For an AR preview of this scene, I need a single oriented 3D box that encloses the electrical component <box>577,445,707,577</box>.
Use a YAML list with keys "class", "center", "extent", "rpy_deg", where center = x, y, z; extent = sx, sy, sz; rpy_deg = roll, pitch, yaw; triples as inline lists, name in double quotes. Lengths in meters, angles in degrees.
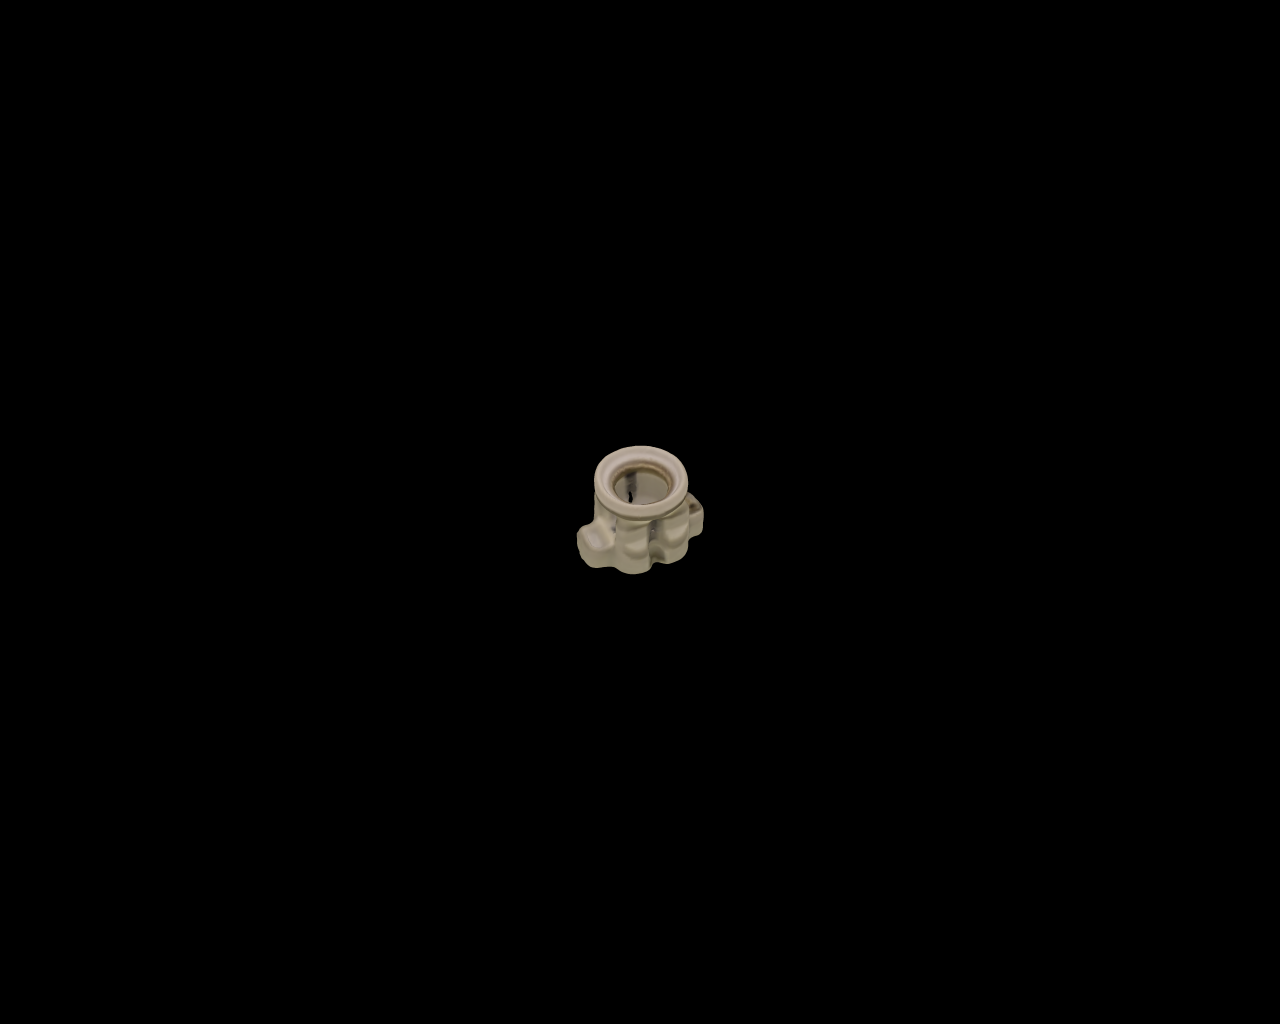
- class: "electrical component"
  center: [0.001, -0.003, 0.650]
  extent: [0.078, 0.056, 0.058]
  rpy_deg: [-17, 48, -16]
